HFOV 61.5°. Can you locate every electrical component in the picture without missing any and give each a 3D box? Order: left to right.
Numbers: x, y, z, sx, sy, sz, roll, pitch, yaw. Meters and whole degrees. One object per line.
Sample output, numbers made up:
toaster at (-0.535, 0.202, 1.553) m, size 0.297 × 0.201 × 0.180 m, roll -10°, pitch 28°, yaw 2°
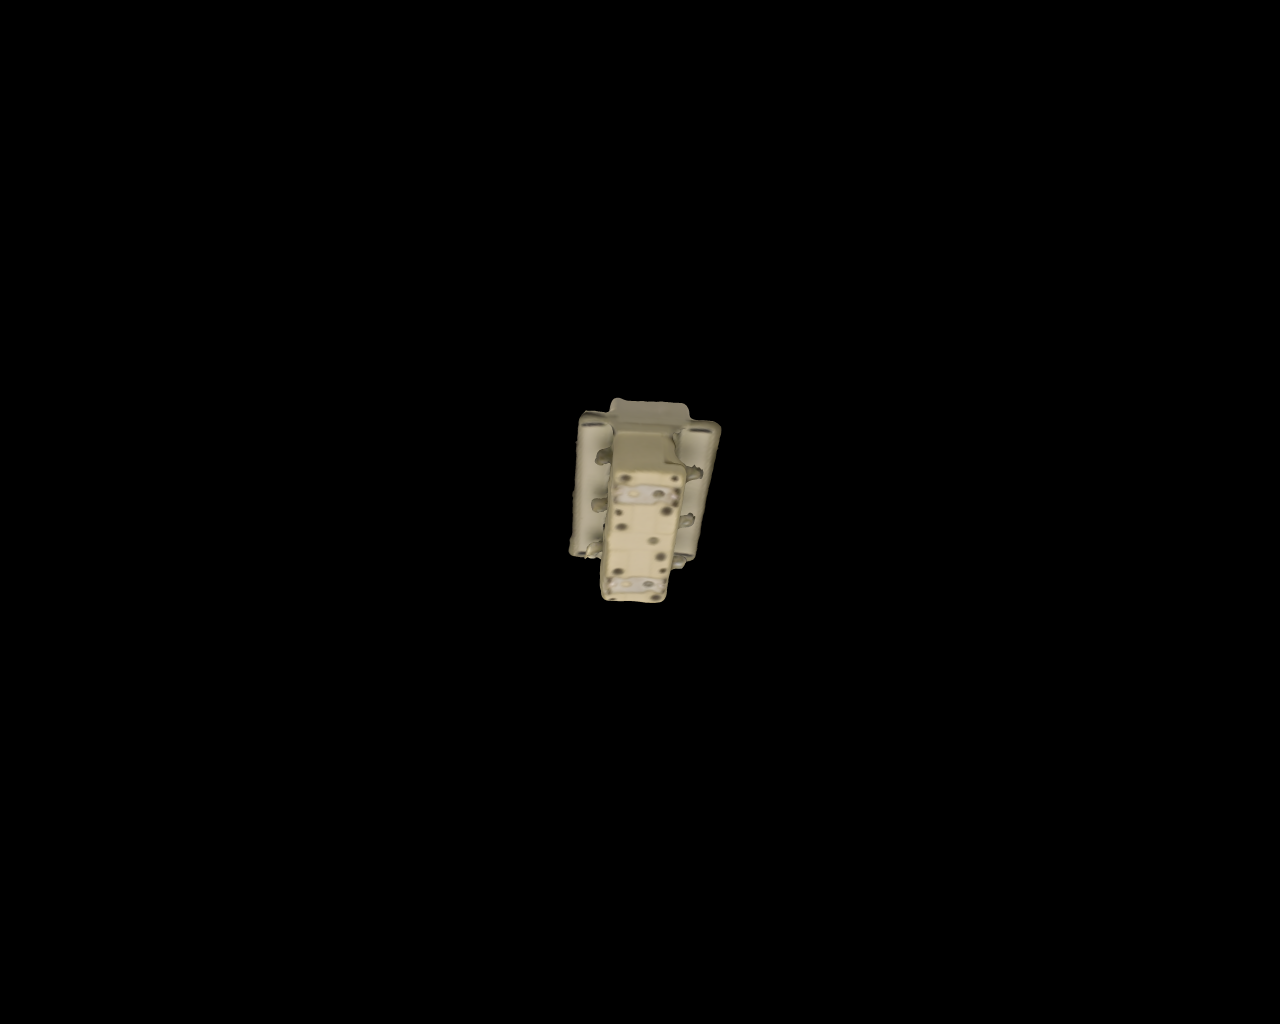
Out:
electrical component at (0.001, -0.003, 0.650) m, size 0.079 × 0.063 × 0.121 m, roll 4°, pitch -43°, yaw -4°
